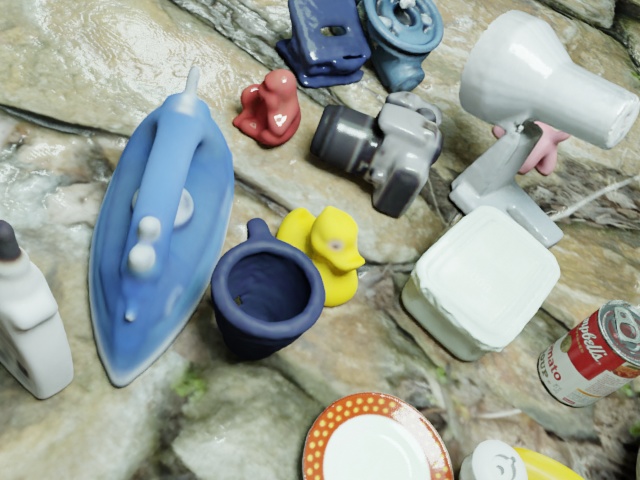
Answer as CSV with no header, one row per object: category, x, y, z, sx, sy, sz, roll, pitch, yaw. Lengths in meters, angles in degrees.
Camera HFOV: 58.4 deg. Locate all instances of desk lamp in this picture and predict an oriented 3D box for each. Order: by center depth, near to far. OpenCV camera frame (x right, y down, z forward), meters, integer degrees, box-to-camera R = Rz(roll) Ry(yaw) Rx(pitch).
desk lamp,0.236,-0.117,0.648,0.118,0.213,0.203,-24,65,-33

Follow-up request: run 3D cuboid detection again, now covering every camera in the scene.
camera,0.067,-0.122,0.661,0.137,0.100,0.143,21,49,-4

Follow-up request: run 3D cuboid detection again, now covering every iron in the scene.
iron,-0.133,-0.023,0.483,0.119,0.141,0.258,12,51,-12

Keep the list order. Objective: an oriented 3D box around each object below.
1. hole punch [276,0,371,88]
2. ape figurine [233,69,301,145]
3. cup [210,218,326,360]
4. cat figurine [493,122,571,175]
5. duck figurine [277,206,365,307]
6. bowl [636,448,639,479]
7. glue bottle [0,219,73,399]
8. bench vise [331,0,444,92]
hole punch,0.012,-0.267,0.759,0.109,0.091,0.101,-17,61,-30
ape figurine,-0.052,-0.154,0.647,0.076,0.092,0.077,-1,55,-21
cup,-0.054,0.049,0.488,0.092,0.095,0.117,-1,55,-21
cat figurine,0.295,-0.170,0.774,0.067,0.117,0.127,-4,56,-23
duck figurine,0.005,0.002,0.553,0.078,0.086,0.104,-21,64,-32
bowl,0.348,0.232,0.512,0.168,0.074,0.167,10,51,-13
glue bottle,-0.202,0.043,0.385,0.078,0.173,0.037,41,51,13
bench vise,0.091,-0.335,0.757,0.207,0.219,0.122,43,52,15
